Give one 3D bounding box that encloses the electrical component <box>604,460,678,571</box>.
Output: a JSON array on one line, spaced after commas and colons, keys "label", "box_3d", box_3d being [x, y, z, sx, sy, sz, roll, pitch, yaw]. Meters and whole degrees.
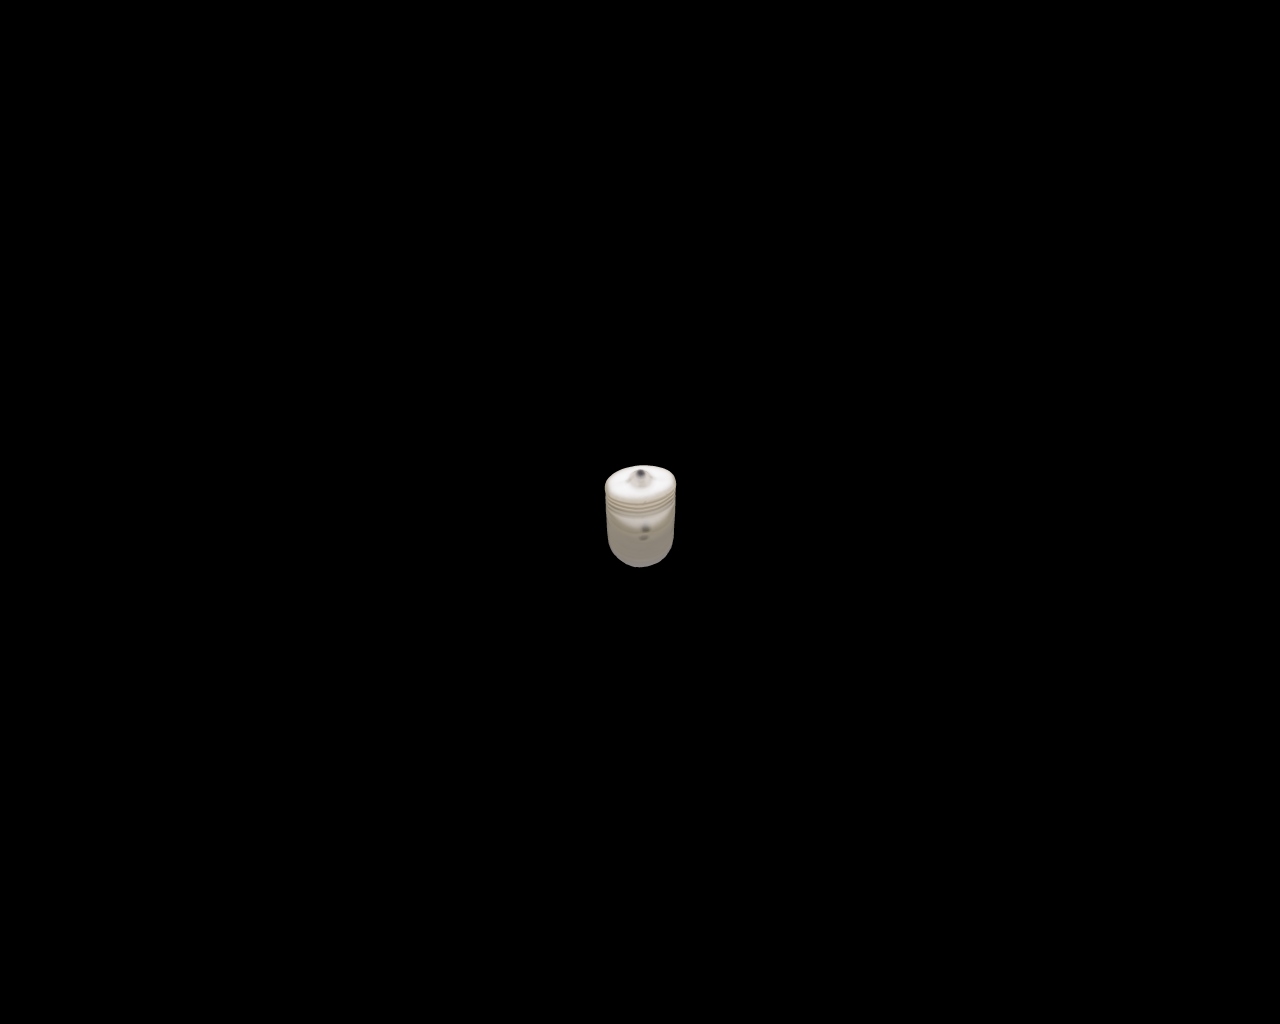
[{"label": "electrical component", "box_3d": [0.001, -0.003, 0.650, 0.043, 0.043, 0.080, 0, -32, 0]}]
